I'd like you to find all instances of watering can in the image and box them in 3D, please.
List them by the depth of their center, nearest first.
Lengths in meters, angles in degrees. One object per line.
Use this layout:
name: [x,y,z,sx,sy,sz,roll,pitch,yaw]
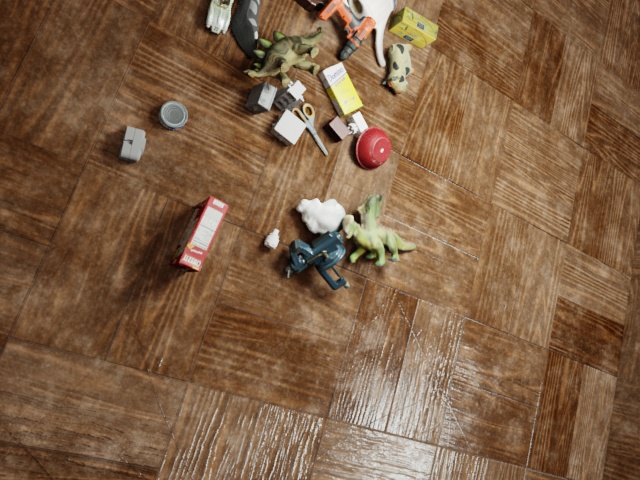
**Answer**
watering can: [0.206,-0.853,1.951,0.227,0.104,0.343,-45,116,-20]

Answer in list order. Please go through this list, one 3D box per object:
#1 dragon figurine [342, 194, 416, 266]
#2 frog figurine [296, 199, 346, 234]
dragon figurine: [0.212,-0.043,1.831,0.413,0.122,0.241,-14,105,-45]
frog figurine: [0.005,-0.088,1.750,0.138,0.124,0.157,-46,119,-3]
